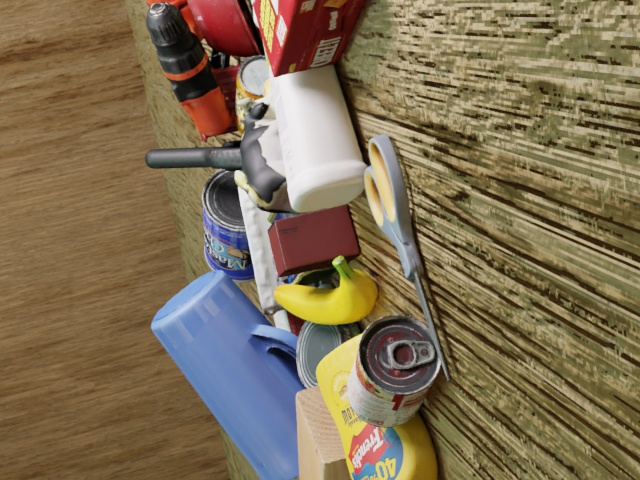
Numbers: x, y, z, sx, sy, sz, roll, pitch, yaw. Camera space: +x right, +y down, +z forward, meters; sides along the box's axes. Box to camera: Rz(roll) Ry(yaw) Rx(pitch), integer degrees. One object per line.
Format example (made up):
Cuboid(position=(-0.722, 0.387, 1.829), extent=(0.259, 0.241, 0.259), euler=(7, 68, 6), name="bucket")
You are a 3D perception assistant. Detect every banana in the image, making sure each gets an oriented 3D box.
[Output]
Cuboid(position=(0.011, 0.055, 1.057), extent=(0.069, 0.037, 0.198), euler=(50, 156, -4), name="banana")

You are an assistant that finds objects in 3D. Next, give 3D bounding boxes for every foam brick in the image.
Cuboid(position=(-0.007, 0.001, 1.057), extent=(0.051, 0.078, 0.053), euler=(131, 126, -77), name="foam brick")

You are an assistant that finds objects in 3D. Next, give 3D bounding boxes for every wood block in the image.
Cuboid(position=(0.031, 0.242, 1.123), extent=(0.206, 0.090, 0.091), euler=(89, 162, -47), name="wood block")

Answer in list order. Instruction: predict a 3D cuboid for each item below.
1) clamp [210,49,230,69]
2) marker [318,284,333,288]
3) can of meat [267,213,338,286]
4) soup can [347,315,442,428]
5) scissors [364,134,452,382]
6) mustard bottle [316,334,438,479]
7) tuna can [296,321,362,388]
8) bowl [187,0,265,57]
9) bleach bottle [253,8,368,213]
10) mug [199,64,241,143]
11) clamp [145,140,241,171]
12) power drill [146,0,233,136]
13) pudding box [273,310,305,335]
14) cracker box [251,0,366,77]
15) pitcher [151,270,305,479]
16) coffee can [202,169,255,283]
Cuboid(position=(-0.139, -0.222, 1.439), extent=(0.039, 0.120, 0.171), euler=(33, 164, 27), name="clamp")
Cuboid(position=(0.023, 0.098, 1.163), extent=(0.020, 0.020, 0.121), euler=(90, 162, -49), name="marker")
Cuboid(position=(-0.014, 0.001, 1.141), extent=(0.102, 0.057, 0.084), euler=(127, 127, -75), name="can of meat")
Cuboid(position=(0.060, 0.113, 0.895), extent=(0.102, 0.068, 0.068), euler=(100, 154, -64), name="soup can")
Cuboid(position=(0.068, 0.014, 0.871), extent=(0.096, 0.016, 0.202), euler=(167, 89, -80), name="scissors")
Cuboid(position=(0.059, 0.186, 0.973), extent=(0.096, 0.058, 0.192), euler=(-41, 60, 42), name="mustard bottle")
Cuboid(position=(0.011, 0.120, 1.126), extent=(0.086, 0.033, 0.086), euler=(-16, 70, 55), name="tuna can")
Cuboid(position=(-0.116, -0.270, 1.204), extent=(0.162, 0.055, 0.162), euler=(-22, -89, -87), name="bowl")
Cuboid(position=(-0.019, -0.157, 0.975), extent=(0.103, 0.068, 0.251), euler=(130, 128, -75), name="bleach bottle")
Cuboid(position=(-0.115, -0.178, 1.342), extent=(0.117, 0.081, 0.093), euler=(169, 88, -78), name="mug")
Cuboid(position=(-0.114, -0.102, 1.300), extent=(0.210, 0.164, 0.036), euler=(-166, 69, -66), name="clamp")
Cuboid(position=(-0.163, -0.235, 1.233), extent=(0.184, 0.057, 0.188), euler=(68, -177, -47), name="power drill")
Cuboid(position=(-0.030, 0.120, 1.393), extent=(0.114, 0.039, 0.090), euler=(-171, 69, -75), name="pudding box")
Cuboid(position=(-0.027, -0.265, 0.868), extent=(0.164, 0.072, 0.214), euler=(123, 131, -76), name="cracker box")
Cuboid(position=(-0.076, 0.153, 1.239), extent=(0.243, 0.149, 0.145), euler=(52, 177, -10), name="pitcher")
Cuboid(position=(-0.104, -0.020, 1.420), extent=(0.140, 0.102, 0.103), euler=(97, 156, -59), name="coffee can")
